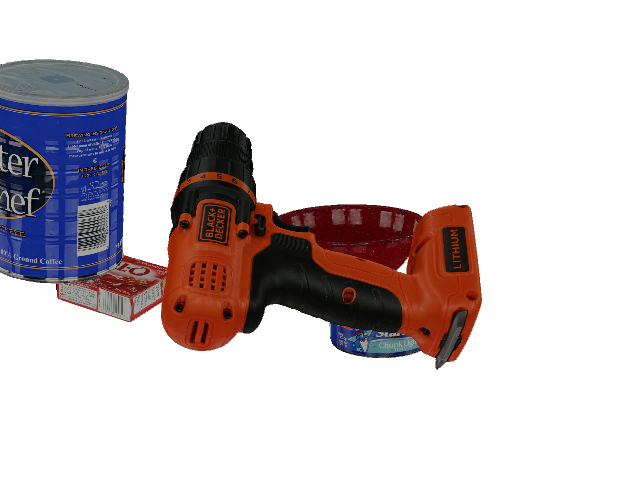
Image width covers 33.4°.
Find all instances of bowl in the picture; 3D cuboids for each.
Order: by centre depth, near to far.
[{"bbox_3d":[0.029,0.007,1.099,0.162,0.055,0.162,-2,15,0],"label":"bowl"}]

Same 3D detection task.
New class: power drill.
[{"bbox_3d":[0.000,0.001,0.660,0.187,0.057,0.184,8,44,-6],"label":"power drill"}]

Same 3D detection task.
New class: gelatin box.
[{"bbox_3d":[-0.194,0.041,1.014,0.089,0.030,0.073,15,25,24],"label":"gelatin box"}]

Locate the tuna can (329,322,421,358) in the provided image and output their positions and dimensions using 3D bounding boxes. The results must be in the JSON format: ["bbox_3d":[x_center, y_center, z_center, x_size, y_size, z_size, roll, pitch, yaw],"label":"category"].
[{"bbox_3d":[0.049,0.067,0.878,0.086,0.034,0.086,-1,15,0],"label":"tuna can"}]

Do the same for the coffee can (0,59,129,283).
[{"bbox_3d":[-0.195,-0.053,0.788,0.103,0.140,0.103,5,23,-2],"label":"coffee can"}]
